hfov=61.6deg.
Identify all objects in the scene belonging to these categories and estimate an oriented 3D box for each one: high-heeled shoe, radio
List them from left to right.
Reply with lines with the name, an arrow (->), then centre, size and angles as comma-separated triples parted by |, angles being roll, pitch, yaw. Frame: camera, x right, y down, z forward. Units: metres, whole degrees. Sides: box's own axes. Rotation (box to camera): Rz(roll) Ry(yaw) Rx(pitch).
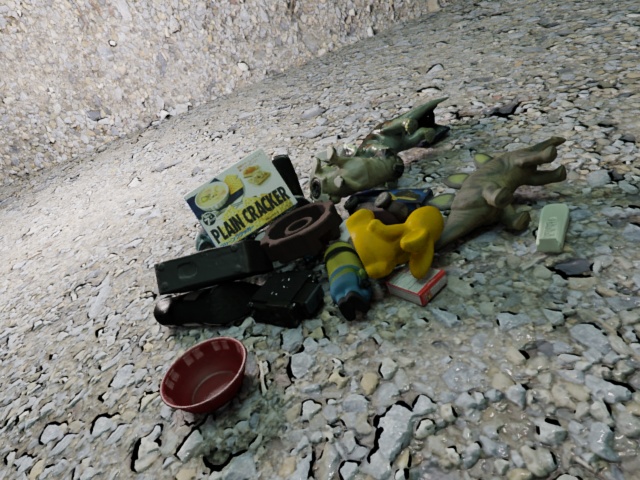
high-heeled shoe -> -0.231, 0.138, 1.148 | 0.249, 0.086, 0.145 | -8, -4, -10
radio -> -0.227, 0.059, 1.141 | 0.230, 0.073, 0.131 | -16, -7, 15

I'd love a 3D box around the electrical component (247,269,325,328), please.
electrical component -> -0.059, 0.113, 1.057 | 0.134, 0.058, 0.115 | -1, 37, 34

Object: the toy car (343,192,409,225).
toy car -> 0.123, -0.059, 1.148 | 0.053, 0.089, 0.202 | -52, 19, -14

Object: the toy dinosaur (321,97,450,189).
toy dinosaur -> 0.166, -0.250, 1.416 | 0.192, 0.131, 0.405 | 19, 53, 44

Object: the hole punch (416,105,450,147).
hole punch -> 0.292, -0.314, 1.530 | 0.142, 0.092, 0.116 | -35, 2, -17

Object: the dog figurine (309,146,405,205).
dog figurine -> 0.085, -0.140, 1.253 | 0.190, 0.121, 0.172 | -3, -10, -31

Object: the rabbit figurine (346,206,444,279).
rabbit figurine -> 0.150, -0.006, 0.987 | 0.173, 0.121, 0.162 | -25, 26, 1

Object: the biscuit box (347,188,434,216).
biscuit box -> 0.158, -0.077, 1.225 | 0.203, 0.059, 0.063 | 2, 37, 37

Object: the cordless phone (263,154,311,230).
cordless phone -> -0.109, -0.118, 1.343 | 0.147, 0.184, 0.089 | -7, 27, 25

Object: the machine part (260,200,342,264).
machine part -> -0.038, -0.017, 1.118 | 0.179, 0.056, 0.179 | -23, 22, 10

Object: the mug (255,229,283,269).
mug -> -0.125, 0.018, 1.247 | 0.110, 0.080, 0.107 | -24, 19, -2

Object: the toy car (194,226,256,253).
toy car -> -0.239, -0.018, 1.327 | 0.162, 0.102, 0.109 | -16, 6, 8

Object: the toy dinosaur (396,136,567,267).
toy dinosaur -> 0.328, -0.081, 1.083 | 0.471, 0.105, 0.199 | -38, 25, -17

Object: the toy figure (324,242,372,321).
toy figure -> 0.053, 0.071, 1.017 | 0.082, 0.089, 0.180 | -13, 27, 5

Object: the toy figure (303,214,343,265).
toy figure -> -0.001, -0.003, 1.207 | 0.154, 0.064, 0.058 | -52, 6, -37
